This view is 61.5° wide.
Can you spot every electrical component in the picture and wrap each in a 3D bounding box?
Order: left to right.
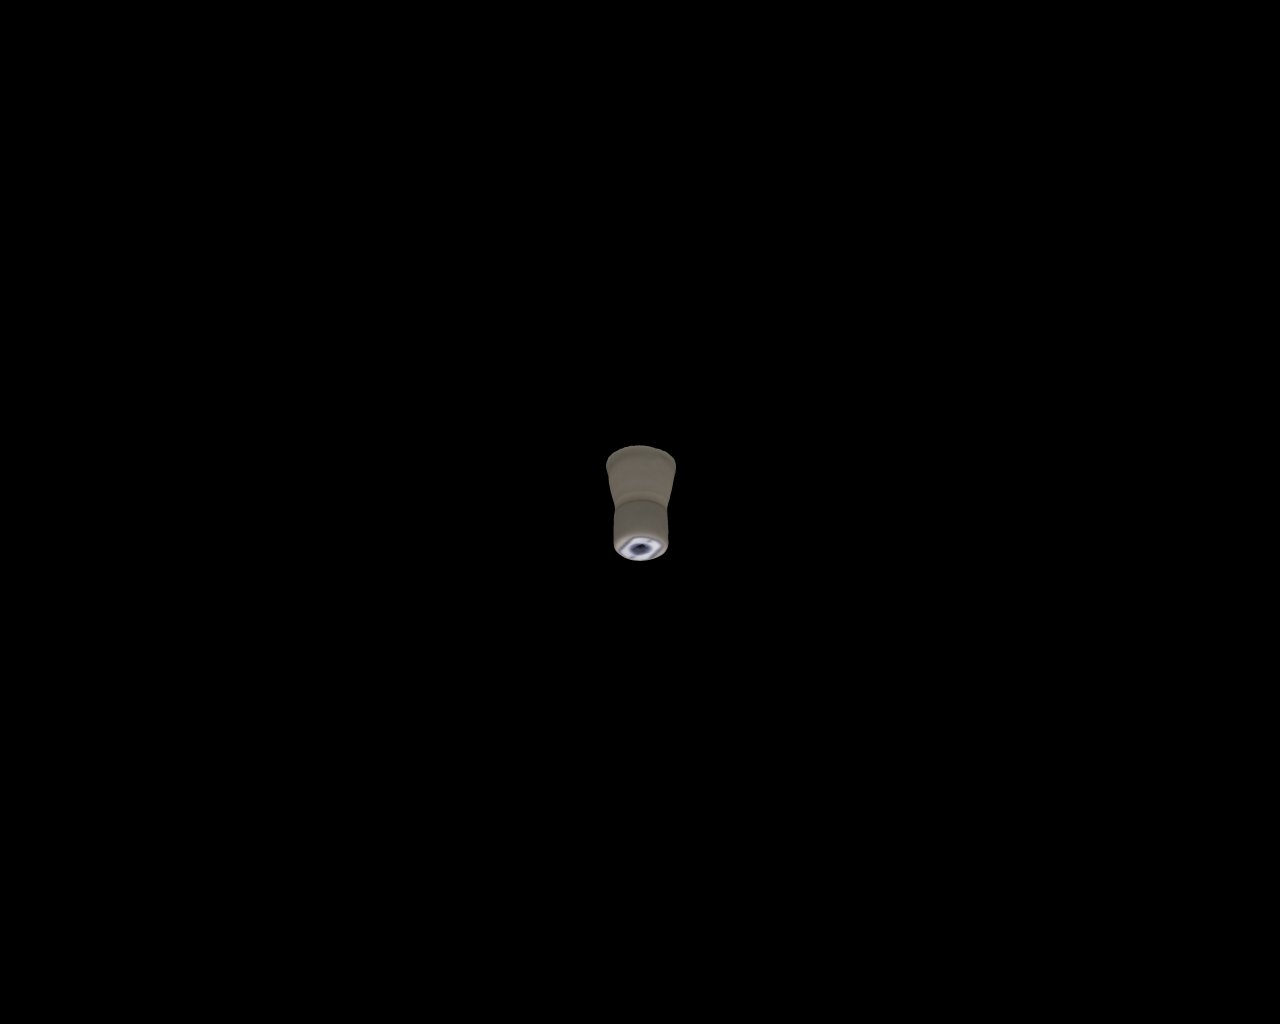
[{"bbox_3d":[0.001,-0.003,0.650,0.044,0.065,0.044,0,-34,0],"label":"electrical component"}]
